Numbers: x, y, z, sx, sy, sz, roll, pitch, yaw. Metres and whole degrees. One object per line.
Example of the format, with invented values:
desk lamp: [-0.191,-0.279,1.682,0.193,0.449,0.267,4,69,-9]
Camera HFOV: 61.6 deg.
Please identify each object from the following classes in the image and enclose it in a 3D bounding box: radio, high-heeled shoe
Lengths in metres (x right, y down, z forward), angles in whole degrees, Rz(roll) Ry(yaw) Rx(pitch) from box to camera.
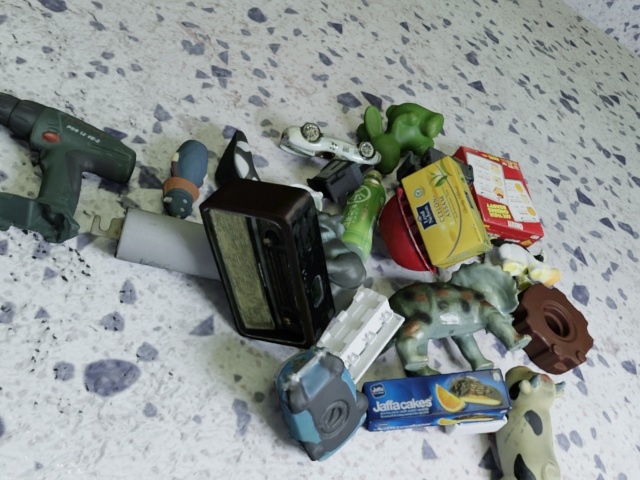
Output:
radio: [-0.062,0.036,0.708,0.131,0.229,0.073,9,39,25]
high-heeled shoe: [-0.100,-0.080,0.899,0.145,0.086,0.249,24,47,-24]

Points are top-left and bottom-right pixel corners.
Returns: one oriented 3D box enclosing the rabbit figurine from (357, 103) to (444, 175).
rabbit figurine: [0.154,-0.215,1.121,0.159,0.121,0.170,39,61,7]

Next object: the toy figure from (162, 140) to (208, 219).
toy figure: [-0.213,-0.090,0.850,0.064,0.057,0.154,16,55,-12]

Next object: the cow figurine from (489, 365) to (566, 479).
cow figurine: [0.318,0.285,0.822,0.085,0.127,0.195,21,51,-19]

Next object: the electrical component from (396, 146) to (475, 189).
electrical component: [0.225,-0.122,1.087,0.134,0.115,0.058,21,47,-18]

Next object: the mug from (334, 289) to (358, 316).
mug: [0.008,0.054,0.851,0.107,0.080,0.109,22,55,-3]

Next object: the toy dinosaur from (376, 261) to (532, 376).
toy dinosaur: [0.190,0.128,0.882,0.405,0.131,0.192,1,43,-24]

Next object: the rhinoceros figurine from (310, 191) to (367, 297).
rhinoceros figurine: [-0.002,-0.002,0.807,0.112,0.073,0.190,-18,51,-23]

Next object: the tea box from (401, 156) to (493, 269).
tea box: [0.219,-0.047,0.934,0.068,0.098,0.169,16,51,-57]

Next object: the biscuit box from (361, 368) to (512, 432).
biscuit box: [0.162,0.229,0.767,0.203,0.059,0.063,-6,57,-2]

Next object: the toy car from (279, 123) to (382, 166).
toy car: [0.022,-0.174,1.033,0.202,0.073,0.056,14,81,-21]

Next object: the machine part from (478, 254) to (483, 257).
machine part: [0.268,0.012,1.051,0.139,0.039,0.084,-21,49,-35]

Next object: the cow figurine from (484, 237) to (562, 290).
cow figurine: [0.412,0.046,1.102,0.167,0.068,0.098,12,45,-23]

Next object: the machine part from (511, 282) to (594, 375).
machine part: [0.443,0.165,1.033,0.179,0.056,0.179,16,49,-19]

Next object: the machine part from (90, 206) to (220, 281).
machine part: [-0.199,0.009,0.769,0.243,0.079,0.079,14,51,-21]

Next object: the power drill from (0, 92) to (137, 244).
power drill: [-0.389,-0.103,0.751,0.232,0.086,0.207,19,41,-20]

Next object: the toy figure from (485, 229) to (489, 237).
toy figure: [0.234,-0.044,1.016,0.082,0.089,0.180,-12,33,-36]

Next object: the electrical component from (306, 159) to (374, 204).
electrical component: [0.044,-0.118,0.979,0.119,0.075,0.047,-37,120,-18]

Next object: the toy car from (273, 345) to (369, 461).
toy car: [-0.014,0.203,0.705,0.109,0.103,0.161,-41,126,-23]
